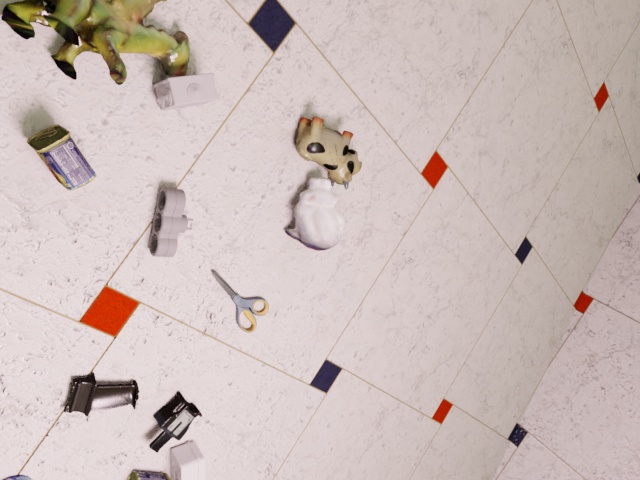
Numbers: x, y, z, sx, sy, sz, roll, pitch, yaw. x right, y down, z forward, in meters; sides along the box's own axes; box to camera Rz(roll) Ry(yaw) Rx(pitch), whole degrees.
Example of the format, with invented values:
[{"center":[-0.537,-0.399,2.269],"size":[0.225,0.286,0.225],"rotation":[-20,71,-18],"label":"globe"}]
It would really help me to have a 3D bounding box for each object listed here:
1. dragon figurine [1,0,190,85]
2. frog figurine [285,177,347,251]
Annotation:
[{"center":[-0.362,-0.401,0.819],"size":[0.403,0.122,0.247],"rotation":[48,57,-38],"label":"dragon figurine"},{"center":[0.004,-0.061,1.204],"size":[0.137,0.125,0.157],"rotation":[17,108,-22],"label":"frog figurine"}]
